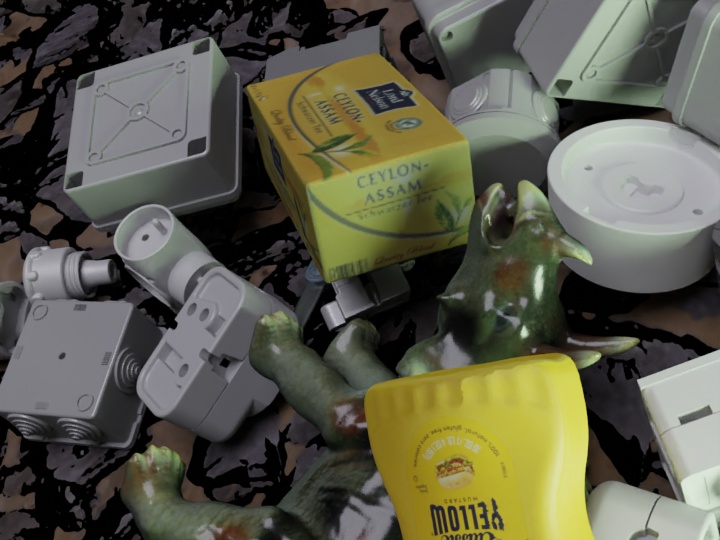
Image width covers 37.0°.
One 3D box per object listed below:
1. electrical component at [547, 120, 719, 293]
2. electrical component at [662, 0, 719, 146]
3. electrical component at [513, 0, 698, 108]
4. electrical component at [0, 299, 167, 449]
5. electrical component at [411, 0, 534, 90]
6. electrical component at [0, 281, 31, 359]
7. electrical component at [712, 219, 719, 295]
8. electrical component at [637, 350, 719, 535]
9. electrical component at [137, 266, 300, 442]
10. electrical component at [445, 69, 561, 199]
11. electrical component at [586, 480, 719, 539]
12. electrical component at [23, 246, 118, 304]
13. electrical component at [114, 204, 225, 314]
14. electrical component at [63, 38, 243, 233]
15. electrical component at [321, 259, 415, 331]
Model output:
[{"bbox_3d":[0.162,-0.032,0.625,0.108,0.060,0.108,-2,42,2],"label":"electrical component"},{"bbox_3d":[0.238,-0.123,0.624,0.113,0.078,0.057,-24,49,-31],"label":"electrical component"},{"bbox_3d":[0.168,-0.158,0.655,0.109,0.108,0.056,0,50,-29],"label":"electrical component"},{"bbox_3d":[-0.187,0.067,0.719,0.100,0.048,0.099,1,60,23],"label":"electrical component"},{"bbox_3d":[0.100,-0.177,0.739,0.113,0.078,0.057,-26,50,5],"label":"electrical component"},{"bbox_3d":[-0.265,0.038,0.768,0.047,0.055,0.055,-8,56,22],"label":"electrical component"},{"bbox_3d":[0.214,-0.002,0.577,0.043,0.081,0.043,-11,56,16],"label":"electrical component"},{"bbox_3d":[0.237,0.067,0.508,0.186,0.105,0.060,-22,53,8],"label":"electrical component"},{"bbox_3d":[-0.084,0.055,0.667,0.095,0.059,0.054,-57,38,-1],"label":"electrical component"},{"bbox_3d":[0.089,-0.084,0.683,0.080,0.080,0.051,-5,52,19],"label":"electrical component"},{"bbox_3d":[0.133,0.141,0.509,0.059,0.095,0.053,14,66,29],"label":"electrical component"},{"bbox_3d":[-0.206,0.004,0.771,0.062,0.048,0.048,-7,57,10],"label":"electrical component"},{"bbox_3d":[-0.115,0.003,0.713,0.079,0.077,0.044,31,74,34],"label":"electrical component"},{"bbox_3d":[-0.138,-0.091,0.734,0.109,0.056,0.108,-13,55,14],"label":"electrical component"},{"bbox_3d":[0.000,0.000,0.676,0.066,0.048,0.055,-24,78,-4],"label":"electrical component"}]
